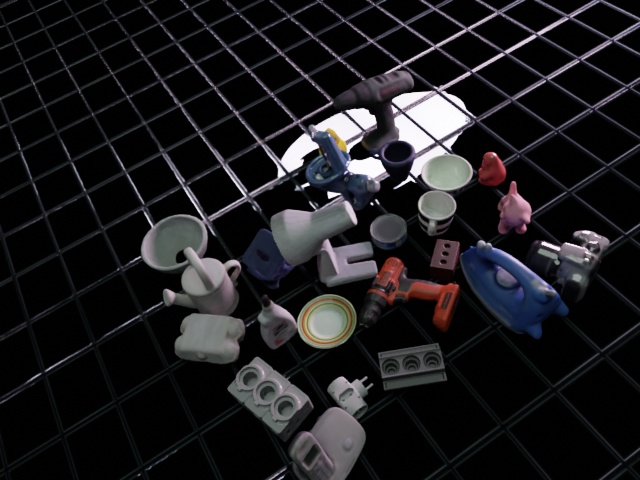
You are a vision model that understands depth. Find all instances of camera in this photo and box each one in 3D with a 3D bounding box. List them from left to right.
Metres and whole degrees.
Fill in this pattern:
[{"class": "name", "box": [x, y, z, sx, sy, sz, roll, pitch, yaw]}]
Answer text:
[{"class": "camera", "box": [0.515, 0.034, 1.205, 0.136, 0.101, 0.143, 26, 63, 27]}]

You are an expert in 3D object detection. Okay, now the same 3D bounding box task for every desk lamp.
[{"class": "desk lamp", "box": [0.012, 0.005, 1.261, 0.203, 0.214, 0.118, -13, 52, 3]}]

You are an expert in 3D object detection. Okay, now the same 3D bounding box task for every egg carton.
[{"class": "egg carton", "box": [-0.240, 0.217, 1.248, 0.150, 0.069, 0.107, 2, 54, 13]}]

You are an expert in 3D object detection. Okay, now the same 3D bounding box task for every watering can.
[{"class": "watering can", "box": [-0.258, 0.095, 1.264, 0.100, 0.194, 0.173, 26, 63, 28]}]

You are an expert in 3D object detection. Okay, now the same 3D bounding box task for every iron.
[{"class": "iron", "box": [0.382, 0.074, 1.177, 0.119, 0.142, 0.257, -36, 55, -14]}]

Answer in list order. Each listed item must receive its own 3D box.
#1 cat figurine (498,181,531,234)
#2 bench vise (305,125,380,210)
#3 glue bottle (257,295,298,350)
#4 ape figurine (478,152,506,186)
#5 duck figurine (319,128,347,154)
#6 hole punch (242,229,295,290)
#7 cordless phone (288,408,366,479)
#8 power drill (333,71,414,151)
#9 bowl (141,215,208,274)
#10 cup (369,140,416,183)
[{"class": "cat figurine", "box": [0.438, -0.072, 1.289, 0.067, 0.118, 0.128, 0, 54, 12]}, {"class": "bench vise", "box": [0.051, -0.186, 1.390, 0.207, 0.220, 0.121, 8, 56, 17]}, {"class": "glue bottle", "box": [-0.097, 0.163, 1.192, 0.078, 0.173, 0.037, -40, 56, -17]}, {"class": "ape figurine", "box": [0.413, -0.178, 1.389, 0.076, 0.092, 0.078, 32, 66, 30]}, {"class": "duck figurine", "box": [0.030, -0.264, 1.537, 0.077, 0.086, 0.104, -11, 52, 4]}, {"class": "hole punch", "box": [-0.122, 0.044, 1.337, 0.108, 0.091, 0.101, 32, 66, 30]}, {"class": "cordless phone", "box": [0.007, 0.360, 1.016, 0.094, 0.185, 0.148, 21, 61, 25]}, {"class": "power drill", "box": [0.144, -0.333, 1.487, 0.230, 0.209, 0.075, -34, 54, -13]}, {"class": "bowl", "box": [-0.348, 0.023, 1.411, 0.167, 0.075, 0.167, -6, 53, 8]}, {"class": "cup", "box": [0.184, -0.191, 1.445, 0.117, 0.095, 0.092, 9, 56, 18]}]
